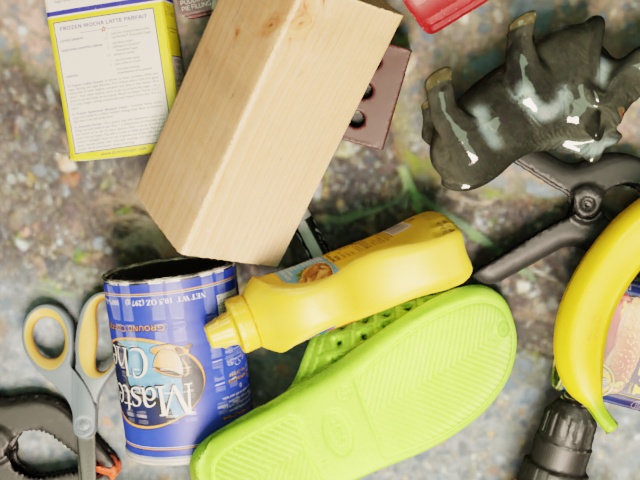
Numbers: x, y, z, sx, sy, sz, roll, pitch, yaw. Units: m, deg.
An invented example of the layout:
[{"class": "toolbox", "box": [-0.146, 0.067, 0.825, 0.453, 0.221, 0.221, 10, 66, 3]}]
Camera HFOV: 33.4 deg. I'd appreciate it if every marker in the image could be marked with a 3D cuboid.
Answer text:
[{"class": "marker", "box": [-0.006, 0.001, 0.836, 0.020, 0.020, 0.121, -26, 95, 8]}]

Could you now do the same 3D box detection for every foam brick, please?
[{"class": "foam brick", "box": [0.034, -0.112, 0.799, 0.053, 0.051, 0.078, 15, 99, 2]}]

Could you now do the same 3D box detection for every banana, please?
[{"class": "banana", "box": [0.214, 0.033, 0.757, 0.070, 0.037, 0.198, 23, 92, 12]}]

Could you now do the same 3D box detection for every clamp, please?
[{"class": "clamp", "box": [-0.270, 0.174, 0.874, 0.210, 0.036, 0.164, 20, 92, 0]}, {"class": "clamp", "box": [0.192, -0.017, 0.805, 0.171, 0.039, 0.120, 9, 99, 7]}]

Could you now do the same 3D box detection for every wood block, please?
[{"class": "wood block", "box": [-0.041, -0.093, 0.756, 0.090, 0.090, 0.206, 9, 117, -39]}]

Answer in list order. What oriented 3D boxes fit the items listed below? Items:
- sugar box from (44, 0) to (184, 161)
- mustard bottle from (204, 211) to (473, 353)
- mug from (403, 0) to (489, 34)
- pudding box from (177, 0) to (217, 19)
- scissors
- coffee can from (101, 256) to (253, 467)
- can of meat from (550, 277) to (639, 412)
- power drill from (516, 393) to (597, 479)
[{"class": "sugar box", "box": [-0.156, -0.152, 0.814, 0.093, 0.048, 0.176, -6, 95, 7]}, {"class": "mustard bottle", "box": [0.008, 0.036, 0.776, 0.191, 0.096, 0.058, -20, 100, -11]}, {"class": "mug", "box": [0.085, -0.208, 0.754, 0.081, 0.093, 0.117, -31, 135, 14]}, {"class": "pudding box", "box": [-0.059, -0.221, 0.797, 0.113, 0.039, 0.090, -12, 96, 6]}, {"class": "scissors", "box": [-0.204, 0.136, 0.852, 0.096, 0.016, 0.202, 12, 84, 5]}, {"class": "coffee can", "box": [-0.106, 0.089, 0.816, 0.103, 0.102, 0.140, -6, 98, 6]}, {"class": "can of meat", "box": [0.228, 0.076, 0.808, 0.084, 0.057, 0.102, 14, 100, 5]}, {"class": "power drill", "box": [0.232, 0.219, 0.813, 0.187, 0.057, 0.184, 14, 99, -7]}]
